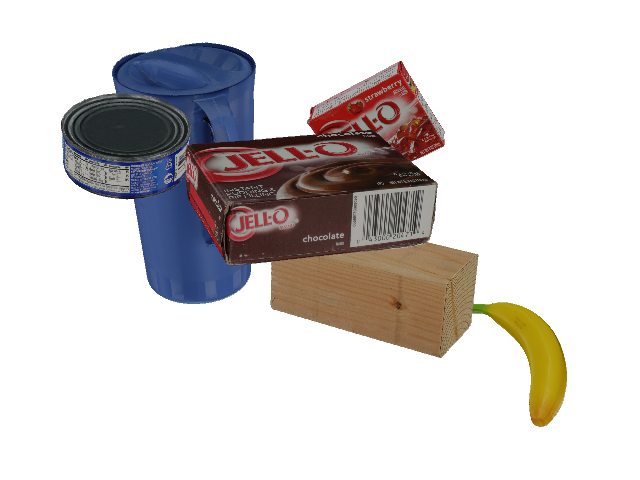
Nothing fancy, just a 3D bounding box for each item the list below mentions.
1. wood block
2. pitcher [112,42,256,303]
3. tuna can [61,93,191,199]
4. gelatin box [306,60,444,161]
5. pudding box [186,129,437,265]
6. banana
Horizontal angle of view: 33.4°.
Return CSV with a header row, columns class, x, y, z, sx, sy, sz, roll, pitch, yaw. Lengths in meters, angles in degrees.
class,x,y,z,sx,sy,sz,roll,pitch,yaw
wood block,0.056,0.046,1.165,0.206,0.091,0.090,15,27,25
pitcher,-0.121,-0.058,1.039,0.145,0.243,0.149,8,32,15
tuna can,-0.131,-0.064,0.721,0.086,0.034,0.086,5,36,-4
gelatin box,0.045,-0.091,0.863,0.089,0.073,0.030,-25,25,21
pudding box,-0.008,-0.026,0.562,0.113,0.039,0.090,-4,26,-19
banana,0.223,0.122,1.134,0.069,0.037,0.198,-26,34,2
